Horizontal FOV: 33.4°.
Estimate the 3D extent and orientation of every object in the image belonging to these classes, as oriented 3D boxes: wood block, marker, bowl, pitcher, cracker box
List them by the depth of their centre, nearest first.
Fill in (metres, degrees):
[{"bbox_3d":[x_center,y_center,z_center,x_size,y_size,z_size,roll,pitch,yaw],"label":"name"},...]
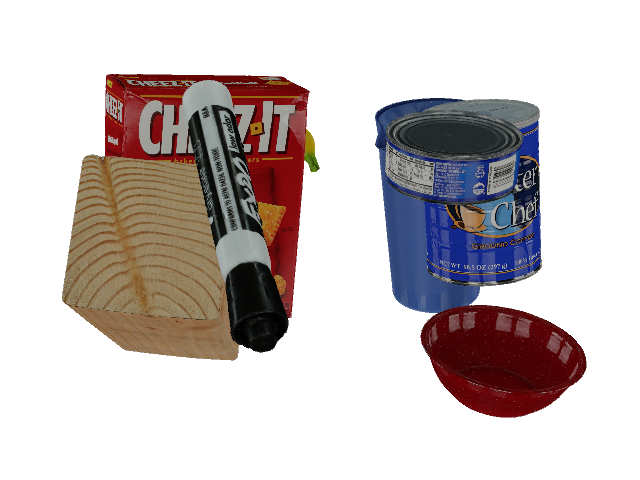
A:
[{"bbox_3d":[-0.031,-0.011,0.372,0.020,0.121,0.020,-9,-41,-9],"label":"marker"},{"bbox_3d":[-0.099,0.020,0.701,0.090,0.091,0.206,6,-12,0],"label":"wood block"},{"bbox_3d":[-0.101,-0.032,0.922,0.164,0.214,0.072,-3,19,-25],"label":"cracker box"},{"bbox_3d":[0.176,0.126,1.051,0.162,0.055,0.162,4,26,-2],"label":"bowl"},{"bbox_3d":[0.145,-0.045,1.279,0.149,0.243,0.145,-1,24,6],"label":"pitcher"}]

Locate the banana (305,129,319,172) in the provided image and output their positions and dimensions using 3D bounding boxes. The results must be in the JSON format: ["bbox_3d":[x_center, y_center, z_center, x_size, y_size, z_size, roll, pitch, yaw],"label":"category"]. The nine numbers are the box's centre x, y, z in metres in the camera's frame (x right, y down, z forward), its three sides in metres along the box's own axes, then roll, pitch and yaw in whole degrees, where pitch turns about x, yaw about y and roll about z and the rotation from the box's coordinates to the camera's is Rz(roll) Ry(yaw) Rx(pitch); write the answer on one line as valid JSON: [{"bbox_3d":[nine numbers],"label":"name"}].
[{"bbox_3d":[-0.088,-0.125,1.288,0.198,0.037,0.069,8,40,15],"label":"banana"}]

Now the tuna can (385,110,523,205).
[{"bbox_3d":[0.084,-0.053,0.676,0.086,0.034,0.086,1,25,0],"label":"tuna can"}]

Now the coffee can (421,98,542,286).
[{"bbox_3d":[0.140,-0.044,0.930,0.103,0.140,0.103,-5,19,1],"label":"coffee can"}]
